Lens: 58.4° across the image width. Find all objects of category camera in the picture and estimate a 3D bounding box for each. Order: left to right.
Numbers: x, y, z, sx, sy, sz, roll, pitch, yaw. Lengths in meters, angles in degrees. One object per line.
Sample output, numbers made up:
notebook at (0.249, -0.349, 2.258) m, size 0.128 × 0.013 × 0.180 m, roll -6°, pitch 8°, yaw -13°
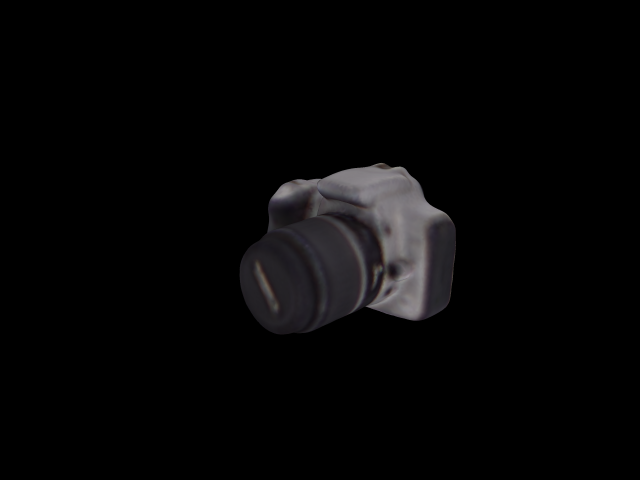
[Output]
camera at (0.004, 0.001, 0.400) m, size 0.142 × 0.101 × 0.137 m, roll 18°, pitch 26°, yaw 41°
